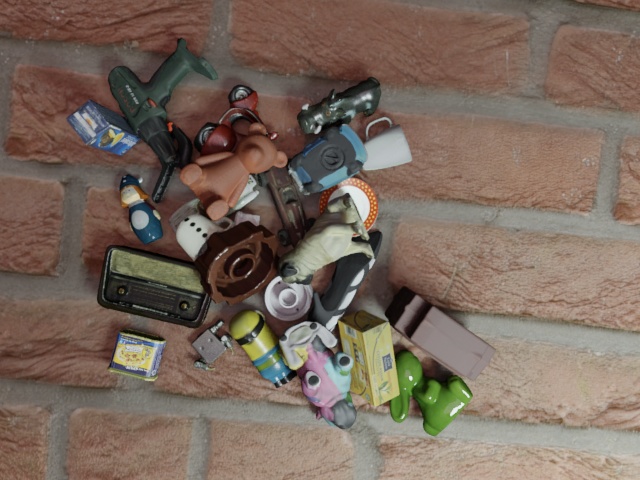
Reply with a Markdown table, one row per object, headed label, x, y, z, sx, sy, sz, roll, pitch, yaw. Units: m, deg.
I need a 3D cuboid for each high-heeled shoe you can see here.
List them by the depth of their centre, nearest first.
| label | x | y | z | sx | sy | sz | roll | pitch | yaw |
| --- | --- | --- | --- | --- | --- | --- | --- | --- | --- |
| high-heeled shoe | 0.064 | 0.099 | 1.157 | 0.249 | 0.145 | 0.086 | -40 | 49 | -24 |

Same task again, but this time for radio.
| label | x | y | z | sx | sy | sz | roll | pitch | yaw |
| --- | --- | --- | --- | --- | --- | --- | --- | --- | --- |
| radio | -0.337 | 0.097 | 1.121 | 0.230 | 0.073 | 0.131 | 14 | 90 | -3 |

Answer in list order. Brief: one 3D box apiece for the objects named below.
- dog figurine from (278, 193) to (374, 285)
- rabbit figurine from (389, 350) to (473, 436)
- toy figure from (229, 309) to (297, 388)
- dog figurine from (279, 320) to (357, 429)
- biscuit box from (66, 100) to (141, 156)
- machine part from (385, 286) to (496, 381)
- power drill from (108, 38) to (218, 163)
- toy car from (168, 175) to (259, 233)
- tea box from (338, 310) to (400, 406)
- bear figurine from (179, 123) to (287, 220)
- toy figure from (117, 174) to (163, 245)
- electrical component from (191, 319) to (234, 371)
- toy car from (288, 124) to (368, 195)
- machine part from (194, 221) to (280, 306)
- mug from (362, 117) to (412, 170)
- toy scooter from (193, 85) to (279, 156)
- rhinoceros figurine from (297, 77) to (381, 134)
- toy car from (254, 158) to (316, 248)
| label | x | y | z | sx | sy | sz | roll | pitch | yaw |
| --- | --- | --- | --- | --- | --- | --- | --- | --- | --- |
| dog figurine | -0.004 | -0.005 | 1.101 | 0.191 | 0.172 | 0.121 | -21 | 121 | 10 |
| rabbit figurine | 0.215 | 0.319 | 1.150 | 0.170 | 0.121 | 0.159 | 42 | 95 | 16 |
| toy figure | -0.118 | 0.225 | 1.127 | 0.082 | 0.089 | 0.180 | -33 | 90 | -10 |
| dog figurine | 0.004 | 0.285 | 1.101 | 0.108 | 0.219 | 0.192 | -31 | 52 | -18 |
| biscuit box | -0.416 | -0.214 | 1.051 | 0.059 | 0.203 | 0.063 | -39 | 94 | 0 |
| machine part | 0.236 | 0.186 | 1.089 | 0.201 | 0.201 | 0.087 | 33 | 91 | -3 |
| power drill | -0.311 | -0.298 | 1.109 | 0.207 | 0.086 | 0.232 | -44 | 79 | 2 |
| toy car | -0.223 | -0.073 | 1.135 | 0.202 | 0.056 | 0.073 | -35 | 92 | -2 |
| tea box | 0.101 | 0.241 | 1.108 | 0.068 | 0.098 | 0.169 | -19 | 110 | -27 |
| bear figurine | -0.161 | -0.139 | 1.047 | 0.196 | 0.132 | 0.120 | -34 | 103 | -3 |
| toy figure | -0.380 | -0.068 | 1.128 | 0.064 | 0.058 | 0.154 | -25 | 90 | -25 |
| electrical component | -0.229 | 0.228 | 1.142 | 0.102 | 0.045 | 0.078 | -37 | 93 | -3 |
| toy car | 0.018 | -0.158 | 1.123 | 0.162 | 0.103 | 0.109 | -35 | 85 | 3 |
| machine part | -0.161 | 0.046 | 1.065 | 0.179 | 0.179 | 0.056 | -47 | 54 | -2 |
| mug | 0.129 | -0.200 | 1.143 | 0.107 | 0.081 | 0.109 | -22 | 96 | 6 |
| toy scooter | -0.168 | -0.224 | 1.131 | 0.135 | 0.075 | 0.184 | 37 | 84 | -4 |
| rhinoceros figurine | 0.043 | -0.274 | 1.122 | 0.190 | 0.112 | 0.073 | -26 | 94 | -11 |
| toy car | -0.067 | -0.079 | 1.135 | 0.089 | 0.053 | 0.202 | -20 | 90 | -27 |
